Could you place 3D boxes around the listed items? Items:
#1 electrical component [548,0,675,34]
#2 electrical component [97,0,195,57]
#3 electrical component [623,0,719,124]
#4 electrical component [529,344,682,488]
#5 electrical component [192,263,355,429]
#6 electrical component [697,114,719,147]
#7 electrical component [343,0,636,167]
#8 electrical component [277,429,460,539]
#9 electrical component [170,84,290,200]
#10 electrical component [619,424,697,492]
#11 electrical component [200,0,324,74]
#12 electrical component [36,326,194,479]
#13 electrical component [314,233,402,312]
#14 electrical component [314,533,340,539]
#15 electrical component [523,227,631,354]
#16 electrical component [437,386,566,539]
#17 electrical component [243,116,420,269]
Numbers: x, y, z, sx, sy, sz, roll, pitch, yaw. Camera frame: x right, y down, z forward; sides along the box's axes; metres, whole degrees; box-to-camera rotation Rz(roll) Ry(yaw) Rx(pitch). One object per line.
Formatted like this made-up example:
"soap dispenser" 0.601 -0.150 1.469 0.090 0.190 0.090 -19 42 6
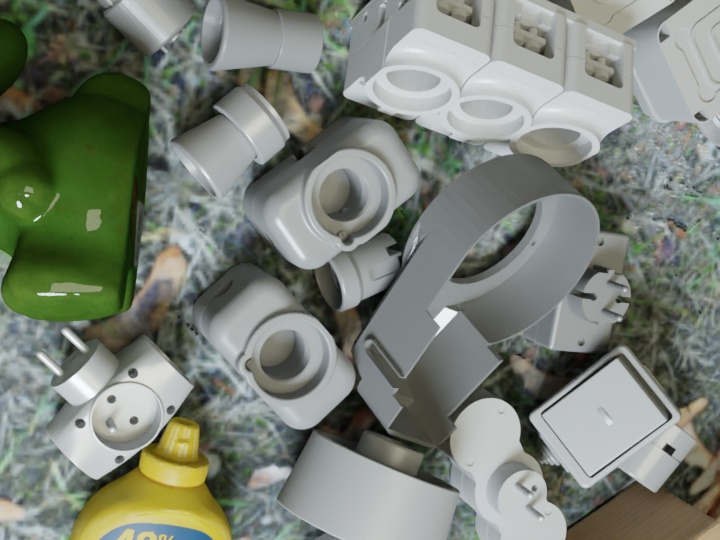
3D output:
"electrical component" 0.138 -0.203 0.673 0.078 0.057 0.113 -33 111 -13
"electrical component" -0.126 -0.153 0.587 0.040 0.040 0.078 -48 113 -7
"electrical component" 0.233 -0.157 0.720 0.113 0.057 0.078 -37 112 -11
"electrical component" 0.159 0.101 0.720 0.096 0.061 0.061 -39 78 8
"electrical component" -0.050 0.047 0.647 0.054 0.059 0.095 -43 112 -9
"electrical component" 0.272 -0.120 0.753 0.065 0.044 0.044 -43 113 -14
"electrical component" 0.077 -0.116 0.639 0.150 0.089 0.061 17 67 -24
"electrical component" 0.010 0.134 0.666 0.108 0.108 0.060 25 85 -24
"electrical component" -0.075 -0.074 0.621 0.055 0.045 0.045 -42 112 -10
"electrical component" 0.203 0.125 0.768 0.055 0.055 0.047 35 90 -24
"electrical component" -0.054 -0.134 0.620 0.065 0.044 0.044 2 100 -27
"electrical component" -0.150 0.067 0.619 0.077 0.044 0.079 -44 113 -8
"electrical component" 0.000 0.000 0.670 0.046 0.040 0.040 -21 108 -23
"electrical component" -0.001 0.220 0.699 0.099 0.064 0.099 -4 102 -21
"electrical component" 0.153 0.015 0.713 0.047 0.076 0.083 6 98 -23
"electrical component" 0.100 0.145 0.719 0.052 0.074 0.138 -31 110 -13
"electrical component" -0.016 -0.047 0.642 0.095 0.059 0.053 -38 112 -11
